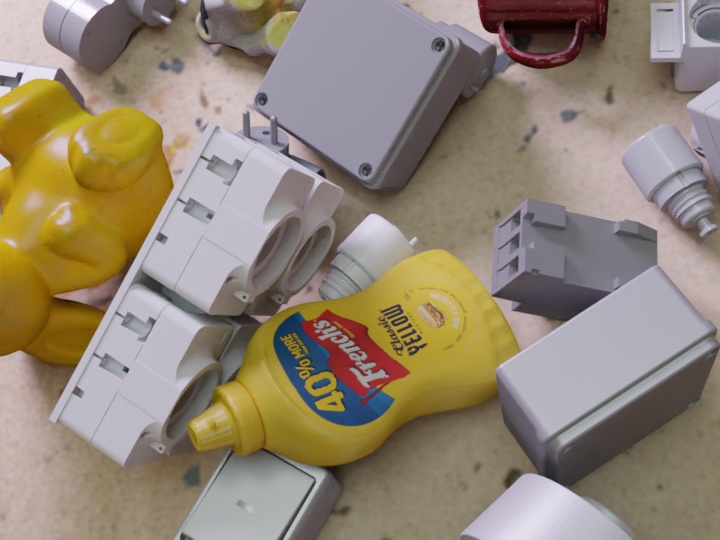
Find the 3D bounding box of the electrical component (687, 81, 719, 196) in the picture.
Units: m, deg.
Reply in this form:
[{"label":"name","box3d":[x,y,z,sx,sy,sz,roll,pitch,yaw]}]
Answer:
[{"label":"electrical component","box3d":[0.232,-0.082,0.666,0.047,0.083,0.075,-34,30,-5]}]

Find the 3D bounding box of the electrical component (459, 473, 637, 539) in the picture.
[{"label":"electrical component","box3d":[0.113,0.155,0.571,0.108,0.108,0.060,38,72,20]}]

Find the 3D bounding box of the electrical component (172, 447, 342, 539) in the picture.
[{"label":"electrical component","box3d":[-0.056,0.136,0.626,0.062,0.061,0.096,27,75,17]}]

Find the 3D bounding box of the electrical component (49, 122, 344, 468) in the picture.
[{"label":"electrical component","box3d":[-0.086,0.019,0.624,0.060,0.105,0.186,31,96,15]}]

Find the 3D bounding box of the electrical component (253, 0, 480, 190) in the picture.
[{"label":"electrical component","box3d":[0.003,-0.124,0.702,0.109,0.056,0.108,36,104,19]}]

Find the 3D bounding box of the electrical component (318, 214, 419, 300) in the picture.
[{"label":"electrical component","box3d":[0.000,0.000,0.682,0.040,0.040,0.078,40,79,20]}]

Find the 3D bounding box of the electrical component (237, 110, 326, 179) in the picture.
[{"label":"electrical component","box3d":[-0.065,-0.067,0.700,0.077,0.079,0.044,13,38,13]}]

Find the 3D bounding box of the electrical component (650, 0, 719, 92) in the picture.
[{"label":"electrical component","box3d":[0.227,-0.146,0.692,0.081,0.063,0.042,2,70,10]}]

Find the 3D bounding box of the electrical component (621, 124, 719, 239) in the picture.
[{"label":"electrical component","box3d":[0.197,-0.054,0.673,0.040,0.040,0.078,-27,68,-2]}]

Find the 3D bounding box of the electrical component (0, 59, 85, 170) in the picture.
[{"label":"electrical component","box3d":[-0.232,-0.094,0.750,0.056,0.050,0.089,10,71,13]}]

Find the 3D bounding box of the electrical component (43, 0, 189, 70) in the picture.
[{"label":"electrical component","box3d":[-0.158,-0.201,0.779,0.074,0.052,0.138,32,77,19]}]

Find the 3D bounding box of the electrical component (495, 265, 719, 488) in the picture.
[{"label":"electrical component","box3d":[0.136,0.064,0.600,0.109,0.108,0.056,-32,65,-5]}]

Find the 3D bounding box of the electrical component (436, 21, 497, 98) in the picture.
[{"label":"electrical component","box3d":[0.057,-0.149,0.732,0.078,0.040,0.040,35,77,19]}]
